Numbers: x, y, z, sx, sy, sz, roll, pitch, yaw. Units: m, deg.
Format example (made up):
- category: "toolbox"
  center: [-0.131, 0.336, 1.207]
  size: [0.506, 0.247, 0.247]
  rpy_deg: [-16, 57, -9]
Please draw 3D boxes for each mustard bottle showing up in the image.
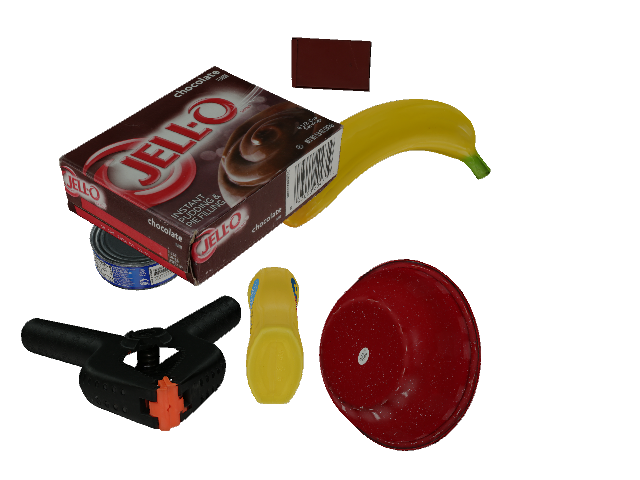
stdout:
- category: "mustard bottle"
  center: [-0.050, 0.084, 1.144]
  size: [0.058, 0.096, 0.191]
  rpy_deg: [0, 28, -4]

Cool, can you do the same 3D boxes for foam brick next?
- category: "foam brick"
  center: [0.010, -0.180, 1.093]
  size: [0.078, 0.051, 0.053]
  rpy_deg: [2, 11, -6]

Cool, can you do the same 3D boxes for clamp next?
- category: "clamp"
  center: [-0.109, 0.078, 0.732]
  size: [0.164, 0.036, 0.210]
  rpy_deg: [-9, 13, -21]

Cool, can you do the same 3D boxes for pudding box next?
- category: "pudding box"
  center: [-0.057, -0.036, 0.531]
  size: [0.090, 0.039, 0.113]
  rpy_deg: [29, 46, 27]

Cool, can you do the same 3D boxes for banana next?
- category: "banana"
  center: [0.047, -0.062, 0.752]
  size: [0.197, 0.069, 0.037]
  rpy_deg: [-15, -6, -35]

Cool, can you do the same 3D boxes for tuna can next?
- category: "tuna can"
  center: [-0.162, 0.005, 0.961]
  size: [0.086, 0.034, 0.086]
  rpy_deg: [0, 42, 0]

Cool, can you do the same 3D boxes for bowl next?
- category: "bowl"
  center: [0.051, 0.094, 0.886]
  size: [0.162, 0.162, 0.055]
  rpy_deg: [0, -5, 42]
